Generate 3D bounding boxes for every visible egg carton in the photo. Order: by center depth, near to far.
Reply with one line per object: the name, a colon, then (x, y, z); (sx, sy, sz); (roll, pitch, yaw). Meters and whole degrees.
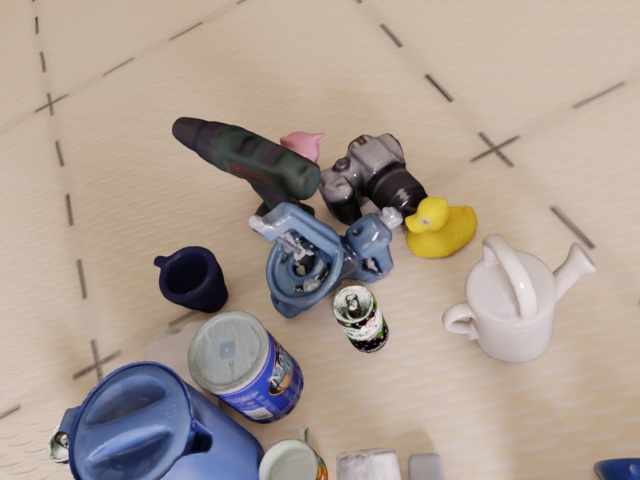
egg carton: (-0.188, 0.187, 0.794); (0.107, 0.070, 0.150); (-17, 55, 8)

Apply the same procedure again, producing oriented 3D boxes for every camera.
camera: (0.083, -0.081, 0.852); (0.143, 0.101, 0.136); (-35, 54, -5)

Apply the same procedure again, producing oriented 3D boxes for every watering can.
watering can: (0.224, 0.056, 0.658); (0.173, 0.194, 0.100); (-41, 55, -9)

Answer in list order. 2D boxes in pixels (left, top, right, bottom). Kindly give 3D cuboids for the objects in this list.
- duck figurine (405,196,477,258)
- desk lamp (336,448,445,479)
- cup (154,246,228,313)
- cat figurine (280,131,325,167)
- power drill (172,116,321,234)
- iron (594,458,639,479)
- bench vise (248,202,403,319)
duck figurine: (0.166, -0.028, 0.799); (0.104, 0.086, 0.077); (-21, 54, 6)
desk lamp: (0.064, 0.293, 0.549); (0.117, 0.214, 0.203); (-10, 56, 13)
cup: (-0.189, 0.065, 0.856); (0.117, 0.095, 0.092); (19, 67, 28)
cat figurine: (-0.050, -0.134, 0.921); (0.127, 0.118, 0.067); (1, 59, 20)
power drill: (-0.092, -0.087, 0.849); (0.228, 0.209, 0.076); (18, 66, 28)
iron: (0.384, 0.254, 0.509); (0.257, 0.142, 0.119); (21, 67, 29)
bench vise: (-0.001, -0.004, 0.758); (0.207, 0.220, 0.121); (-43, 55, -11)
